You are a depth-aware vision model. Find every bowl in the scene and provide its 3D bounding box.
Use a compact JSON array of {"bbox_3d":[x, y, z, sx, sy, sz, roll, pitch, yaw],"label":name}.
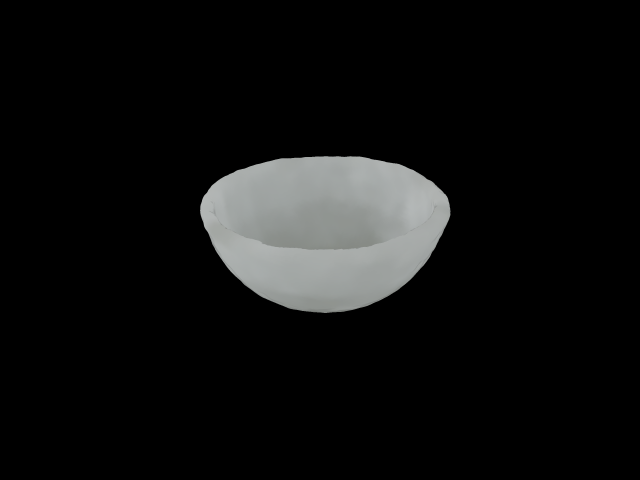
[{"bbox_3d":[0.004,0.001,0.400,0.167,0.075,0.167,0,28,0],"label":"bowl"}]
